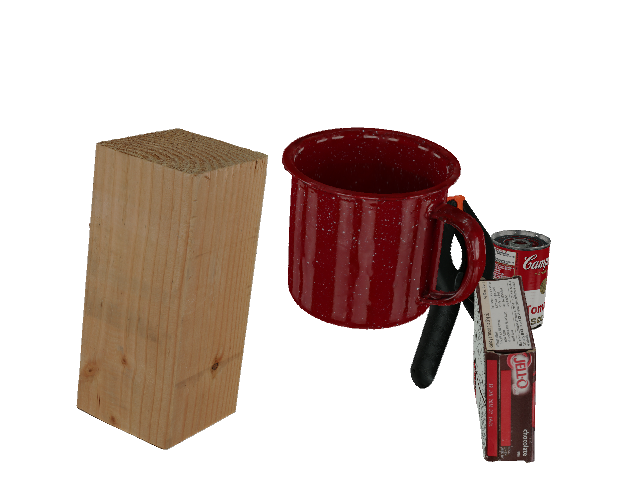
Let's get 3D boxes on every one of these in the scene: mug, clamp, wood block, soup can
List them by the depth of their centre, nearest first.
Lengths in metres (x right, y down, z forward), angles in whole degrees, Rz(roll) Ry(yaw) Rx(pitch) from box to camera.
[{"bbox_3d":[0.034,-0.003,0.565,0.117,0.081,0.093,20,31,29],"label":"mug"},{"bbox_3d":[-0.109,0.032,0.779,0.090,0.206,0.090,19,21,28],"label":"wood block"},{"bbox_3d":[0.117,0.049,0.949,0.120,0.171,0.039,-16,2,-37],"label":"clamp"},{"bbox_3d":[0.228,0.046,1.239,0.068,0.102,0.068,1,17,-1],"label":"soup can"}]

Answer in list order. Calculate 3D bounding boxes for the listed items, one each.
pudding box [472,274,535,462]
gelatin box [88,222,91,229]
[{"bbox_3d":[0.130,0.088,0.758,0.039,0.090,0.113,-2,25,4],"label":"pudding box"},{"bbox_3d":[-0.156,0.001,0.973,0.073,0.030,0.089,-23,42,-38],"label":"gelatin box"}]
